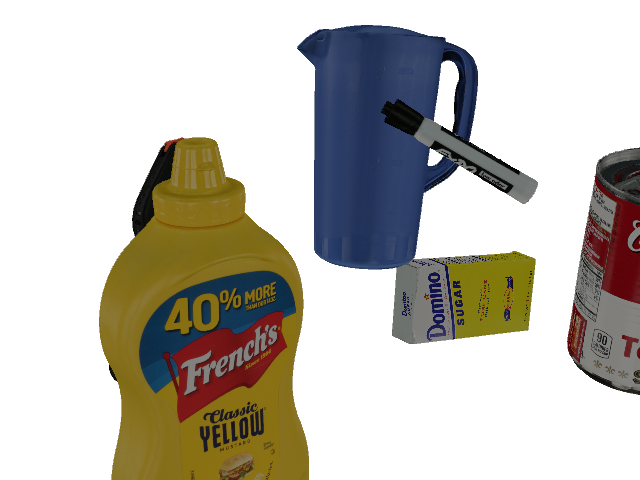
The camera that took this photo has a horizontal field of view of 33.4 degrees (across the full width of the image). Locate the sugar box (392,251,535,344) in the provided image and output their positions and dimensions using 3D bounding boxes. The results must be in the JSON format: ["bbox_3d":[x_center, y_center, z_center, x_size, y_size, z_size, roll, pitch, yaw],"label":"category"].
[{"bbox_3d":[0.169,0.066,1.250,0.175,0.093,0.048,-5,14,-32],"label":"sugar box"}]

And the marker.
[{"bbox_3d":[0.096,-0.063,0.746,0.121,0.020,0.020,30,-3,-4],"label":"marker"}]

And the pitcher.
[{"bbox_3d":[0.064,-0.098,1.102,0.149,0.243,0.144,11,14,32],"label":"pitcher"}]

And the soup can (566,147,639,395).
[{"bbox_3d":[0.159,0.015,0.516,0.068,0.102,0.068,2,27,-1],"label":"soup can"}]

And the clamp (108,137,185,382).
[{"bbox_3d":[-0.108,0.016,0.944,0.164,0.210,0.036,0,-1,-33],"label":"clamp"}]

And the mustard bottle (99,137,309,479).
[{"bbox_3d":[-0.053,0.047,0.494,0.096,0.192,0.058,-12,21,-29],"label":"mustard bottle"}]
